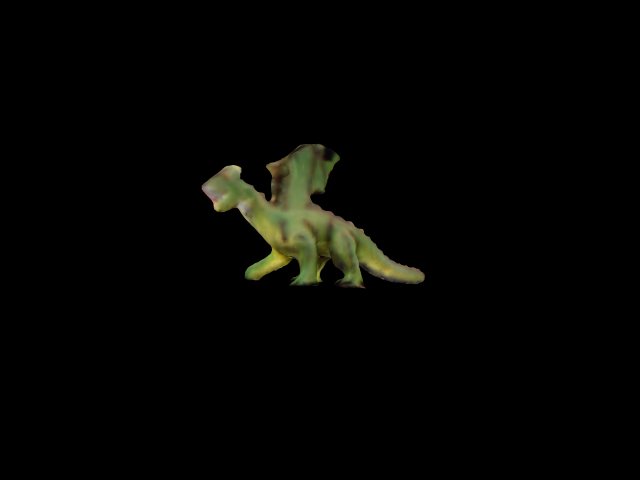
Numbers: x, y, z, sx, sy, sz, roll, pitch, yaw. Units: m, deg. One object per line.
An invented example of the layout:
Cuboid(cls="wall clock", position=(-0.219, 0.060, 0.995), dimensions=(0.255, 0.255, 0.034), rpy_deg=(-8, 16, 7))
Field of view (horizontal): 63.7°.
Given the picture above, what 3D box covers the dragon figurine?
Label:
Cuboid(cls="dragon figurine", position=(0.003, -0.043, 0.850), dimensions=(0.410, 0.244, 0.121), rpy_deg=(2, -6, -29))
